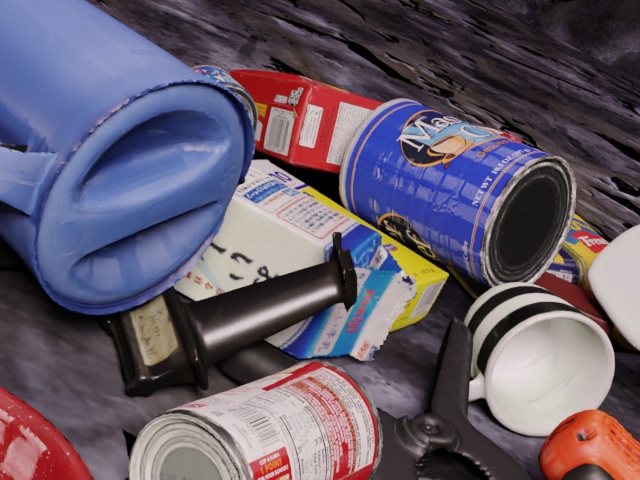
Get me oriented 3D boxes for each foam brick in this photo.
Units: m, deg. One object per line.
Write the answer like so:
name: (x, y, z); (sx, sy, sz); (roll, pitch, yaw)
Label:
foam brick: (0.171, 0.059, 0.798); (0.078, 0.053, 0.051); (24, 21, -3)

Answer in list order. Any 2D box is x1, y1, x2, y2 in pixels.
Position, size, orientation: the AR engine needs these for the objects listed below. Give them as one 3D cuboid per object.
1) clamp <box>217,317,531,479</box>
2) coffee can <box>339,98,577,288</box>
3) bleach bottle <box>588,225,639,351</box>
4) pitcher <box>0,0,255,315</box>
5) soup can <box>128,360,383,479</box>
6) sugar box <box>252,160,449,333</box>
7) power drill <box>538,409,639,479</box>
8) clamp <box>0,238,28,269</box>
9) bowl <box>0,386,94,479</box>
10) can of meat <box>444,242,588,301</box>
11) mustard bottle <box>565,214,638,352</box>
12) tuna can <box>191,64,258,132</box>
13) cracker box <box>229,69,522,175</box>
clamp: (0.058, 0.107, 0.564); (0.164, 0.036, 0.210); (-6, 36, -32)
coffee can: (0.098, -0.034, 0.774); (0.102, 0.103, 0.140); (1, 21, -46)
bleach bottle: (0.310, 0.083, 0.817); (0.250, 0.068, 0.102); (30, 25, -37)
pitcher: (-0.165, -0.080, 0.564); (0.144, 0.149, 0.243); (-39, 58, -22)
soup can: (-0.026, 0.096, 0.475); (0.069, 0.069, 0.102); (35, 24, 26)
sugar box: (-0.005, 0.001, 0.758); (0.176, 0.048, 0.093); (35, 22, 23)
power drill: (0.159, 0.178, 0.466); (0.184, 0.057, 0.187); (44, 25, 5)
clamp: (-0.190, 0.000, 0.574); (0.120, 0.039, 0.171); (22, 21, 4)
bowl: (-0.155, 0.099, 0.347); (0.162, 0.055, 0.162); (21, 21, -9)
can of meat: (0.155, 0.017, 0.877); (0.083, 0.057, 0.102); (10, 24, -28)
mustard bottle: (0.236, 0.023, 0.948); (0.096, 0.058, 0.192); (9, 25, -34)
tuna can: (-0.091, -0.090, 0.827); (0.085, 0.086, 0.034); (3, 31, -44)
cracker box: (0.039, -0.088, 0.923); (0.213, 0.072, 0.164); (11, 7, -28)
